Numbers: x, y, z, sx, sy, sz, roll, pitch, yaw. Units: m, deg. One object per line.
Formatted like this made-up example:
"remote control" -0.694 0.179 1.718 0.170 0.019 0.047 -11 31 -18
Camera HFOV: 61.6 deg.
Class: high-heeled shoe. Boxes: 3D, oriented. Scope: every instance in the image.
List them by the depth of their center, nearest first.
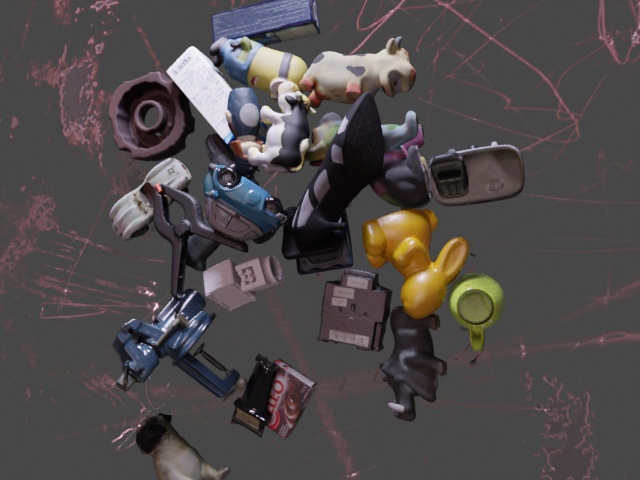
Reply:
"high-heeled shoe" 0.021 -0.111 0.874 0.145 0.086 0.248 7 81 56

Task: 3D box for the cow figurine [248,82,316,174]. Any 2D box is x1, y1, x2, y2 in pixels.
"cow figurine" -0.051 -0.193 0.908 0.098 0.068 0.167 9 77 34

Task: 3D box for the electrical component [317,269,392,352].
"electrical component" 0.064 0.119 0.938 0.115 0.058 0.134 10 90 15

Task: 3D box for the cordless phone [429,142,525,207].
"cordless phone" 0.240 -0.114 0.829 0.147 0.184 0.088 -7 81 17

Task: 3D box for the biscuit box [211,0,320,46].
"biscuit box" -0.104 -0.407 1.013 0.203 0.059 0.062 -6 87 16

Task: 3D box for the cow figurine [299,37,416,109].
"cow figurine" 0.074 -0.288 0.937 0.195 0.085 0.127 14 73 28

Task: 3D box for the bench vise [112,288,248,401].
"bench vise" -0.242 0.210 0.970 0.240 0.224 0.129 40 131 -6

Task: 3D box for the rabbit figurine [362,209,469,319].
"rabbit figurine" 0.160 0.043 0.883 0.162 0.121 0.173 -12 65 -5

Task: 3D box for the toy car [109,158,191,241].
"toy car" -0.341 -0.079 1.072 0.202 0.056 0.073 -39 77 11

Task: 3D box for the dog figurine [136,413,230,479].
"dog figurine" -0.286 0.445 1.020 0.191 0.121 0.172 27 92 30

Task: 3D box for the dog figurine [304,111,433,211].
"dog figurine" 0.073 -0.133 0.925 0.219 0.108 0.191 -8 88 21

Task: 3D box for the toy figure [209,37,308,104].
"toy figure" -0.109 -0.319 0.986 0.180 0.082 0.089 28 99 6

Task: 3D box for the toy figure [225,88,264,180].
"toy figure" -0.131 -0.182 0.933 0.064 0.058 0.154 -5 90 -5

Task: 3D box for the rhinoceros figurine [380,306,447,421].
"rhinoceros figurine" 0.154 0.205 0.898 0.112 0.073 0.190 -1 87 16

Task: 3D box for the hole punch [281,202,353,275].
"hole punch" -0.002 -0.003 0.959 0.142 0.092 0.116 -11 55 19

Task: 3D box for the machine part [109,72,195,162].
"machine part" -0.336 -0.243 1.079 0.180 0.056 0.179 -1 88 16

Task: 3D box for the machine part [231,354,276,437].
"machine part" -0.113 0.275 0.957 0.084 0.039 0.138 17 96 29

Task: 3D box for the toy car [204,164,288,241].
"toy car" -0.139 -0.051 0.916 0.162 0.109 0.103 35 83 -1

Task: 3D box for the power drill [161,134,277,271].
"power drill" -0.202 -0.058 1.024 0.207 0.086 0.232 -41 79 4
